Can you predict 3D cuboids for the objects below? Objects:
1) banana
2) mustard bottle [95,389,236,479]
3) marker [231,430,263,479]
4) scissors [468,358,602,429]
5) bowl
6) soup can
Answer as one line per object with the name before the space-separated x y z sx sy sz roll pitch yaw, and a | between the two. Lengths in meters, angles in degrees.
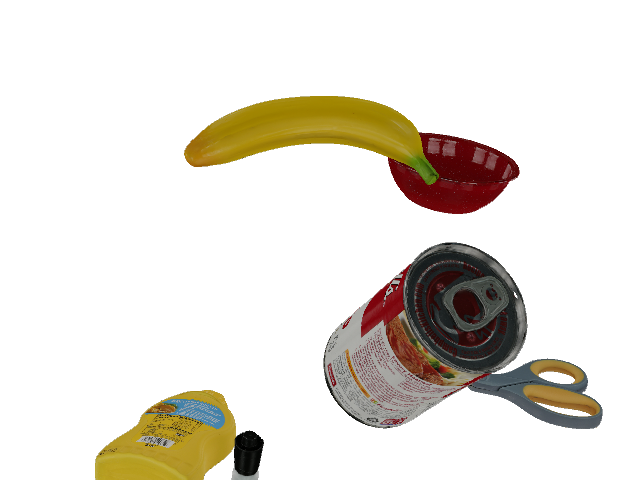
banana | -0.006 -0.083 0.830 0.197 0.069 0.037 3 -41 -7
mustard bottle | -0.136 0.194 1.045 0.096 0.058 0.191 7 17 15
marker | -0.052 0.174 0.705 0.020 0.121 0.020 6 31 -4
scissors | 0.155 0.119 0.958 0.202 0.016 0.096 17 29 16
bowl | 0.147 -0.074 1.247 0.162 0.055 0.162 8 24 -4
soup can | 0.051 0.053 0.555 0.068 0.068 0.102 0 -25 -25
